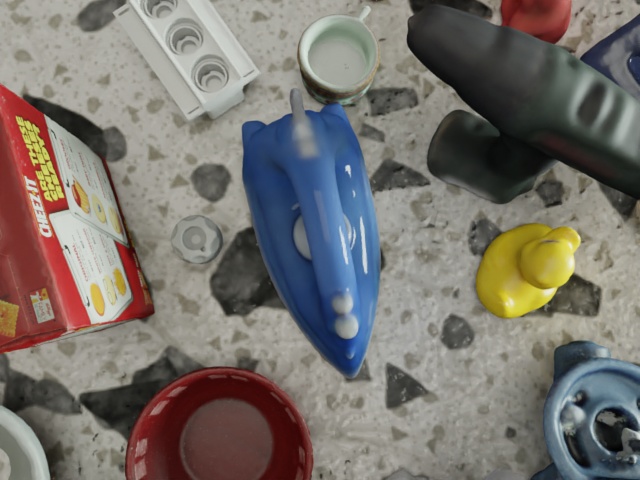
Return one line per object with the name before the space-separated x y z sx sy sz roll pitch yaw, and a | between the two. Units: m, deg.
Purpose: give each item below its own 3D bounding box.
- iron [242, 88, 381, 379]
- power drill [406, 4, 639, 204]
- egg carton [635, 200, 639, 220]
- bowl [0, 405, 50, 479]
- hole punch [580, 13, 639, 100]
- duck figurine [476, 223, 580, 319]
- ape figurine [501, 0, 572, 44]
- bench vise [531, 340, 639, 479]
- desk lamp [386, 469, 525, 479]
iron | 0.005 0.002 0.492 0.118 0.141 0.258 -14 86 -4
power drill | 0.159 -0.093 0.474 0.229 0.208 0.076 23 85 -1
egg carton | 0.385 -0.028 0.550 0.150 0.069 0.107 29 85 0
bowl | -0.307 0.211 0.494 0.167 0.074 0.167 0 86 -3
hole punch | 0.308 -0.153 0.544 0.101 0.091 0.109 -35 88 -5
duck figurine | 0.196 0.027 0.528 0.077 0.086 0.104 43 85 1
ape figurine | 0.209 -0.225 0.544 0.078 0.092 0.076 -45 89 -5
bench vise | 0.250 0.192 0.451 0.121 0.219 0.207 -10 86 -3
desk lamp | 0.096 0.264 0.441 0.203 0.213 0.118 -33 88 -5
